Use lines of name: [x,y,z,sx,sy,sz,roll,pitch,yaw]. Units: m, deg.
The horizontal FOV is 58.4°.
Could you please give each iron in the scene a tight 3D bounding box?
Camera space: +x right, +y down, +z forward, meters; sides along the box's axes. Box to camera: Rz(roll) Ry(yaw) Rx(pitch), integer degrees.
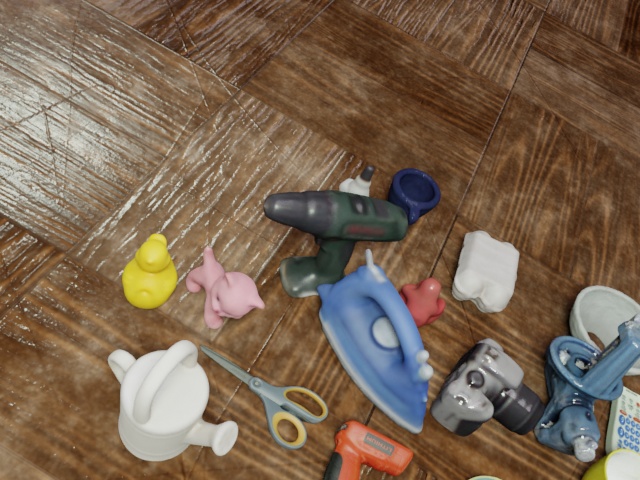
iron: [0.103,0.142,0.834,0.119,0.141,0.258,-17,63,-29]

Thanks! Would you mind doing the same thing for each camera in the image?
camera: [0.261,0.232,0.853,0.136,0.100,0.143,39,52,10]

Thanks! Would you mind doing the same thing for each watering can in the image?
watering can: [-0.173,0.184,0.667,0.173,0.194,0.101,19,51,-6]

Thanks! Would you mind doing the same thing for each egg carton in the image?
egg carton: [0.293,0.055,1.014,0.107,0.069,0.150,25,51,-1]

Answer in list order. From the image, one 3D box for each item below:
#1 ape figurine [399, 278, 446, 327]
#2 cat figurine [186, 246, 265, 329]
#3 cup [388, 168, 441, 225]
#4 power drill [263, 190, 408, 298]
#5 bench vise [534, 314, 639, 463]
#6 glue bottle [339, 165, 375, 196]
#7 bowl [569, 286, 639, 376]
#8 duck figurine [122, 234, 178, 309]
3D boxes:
ape figurine: [0.169,0.094,0.925,0.077,0.092,0.076,39,52,10]
cat figurine: [-0.135,0.066,0.816,0.067,0.117,0.127,-22,65,-31]
cup: [0.158,-0.058,1.030,0.092,0.095,0.118,17,51,-8]
power drill: [0.008,0.003,0.857,0.230,0.208,0.075,-4,57,-22]
bench vise: [0.414,0.215,0.845,0.122,0.219,0.207,9,53,-14]
glue bottle: [0.053,-0.065,0.947,0.078,0.173,0.037,41,52,12]
bowl: [0.502,0.169,1.006,0.168,0.074,0.167,10,53,-13]
duck figurine: [-0.241,0.040,0.817,0.077,0.086,0.104,12,52,-11]
